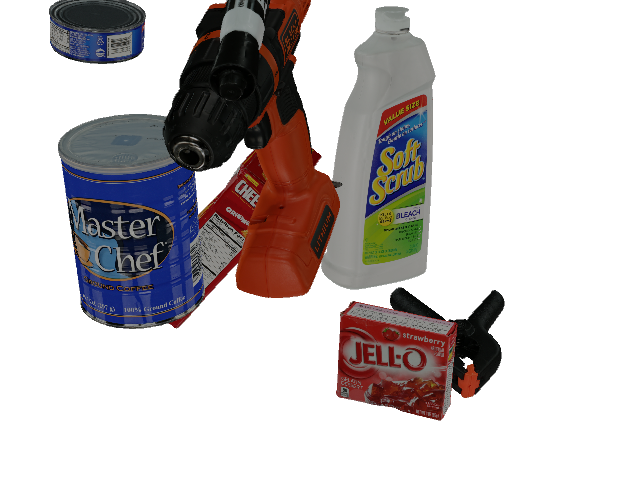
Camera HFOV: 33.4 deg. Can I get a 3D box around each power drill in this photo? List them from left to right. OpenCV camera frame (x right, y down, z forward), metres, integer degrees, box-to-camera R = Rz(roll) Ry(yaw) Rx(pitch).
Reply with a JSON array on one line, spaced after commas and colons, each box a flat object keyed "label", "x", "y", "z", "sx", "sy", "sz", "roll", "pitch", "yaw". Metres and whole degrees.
[{"label": "power drill", "x": -0.036, "y": -0.054, "z": 0.657, "sx": 0.057, "sy": 0.187, "sz": 0.184, "roll": 6, "pitch": 44, "yaw": 16}]

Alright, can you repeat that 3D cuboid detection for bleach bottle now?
[{"label": "bleach bottle", "x": 0.054, "y": -0.085, "z": 0.979, "sx": 0.102, "sy": 0.251, "sz": 0.068, "roll": -10, "pitch": 24, "yaw": -26}]

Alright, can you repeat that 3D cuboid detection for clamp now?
[{"label": "clamp", "x": 0.146, "y": 0.095, "z": 1.073, "sx": 0.120, "sy": 0.039, "sz": 0.171, "roll": -8, "pitch": 32, "yaw": -8}]

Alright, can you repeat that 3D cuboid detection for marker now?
[{"label": "marker", "x": -0.030, "y": -0.100, "z": 0.441, "sx": 0.020, "sy": 0.121, "sz": 0.020, "roll": 3, "pitch": -42, "yaw": 2}]

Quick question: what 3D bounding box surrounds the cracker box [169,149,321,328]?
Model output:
[{"label": "cracker box", "x": -0.105, "y": -0.020, "z": 1.226, "sx": 0.072, "sy": 0.214, "sz": 0.164, "roll": 40, "pitch": 26, "yaw": -6}]

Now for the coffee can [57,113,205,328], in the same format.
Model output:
[{"label": "coffee can", "x": -0.147, "y": -0.016, "z": 0.844, "sx": 0.103, "sy": 0.140, "sz": 0.103, "roll": -1, "pitch": 28, "yaw": 0}]

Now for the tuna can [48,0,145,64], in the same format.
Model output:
[{"label": "tuna can", "x": -0.202, "y": -0.191, "z": 0.967, "sx": 0.086, "sy": 0.034, "sz": 0.086, "roll": 5, "pitch": 31, "yaw": -4}]

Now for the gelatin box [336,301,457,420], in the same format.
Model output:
[{"label": "gelatin box", "x": 0.058, "y": 0.093, "z": 0.823, "sx": 0.089, "sy": 0.073, "sz": 0.030, "roll": 11, "pitch": 23, "yaw": 20}]
